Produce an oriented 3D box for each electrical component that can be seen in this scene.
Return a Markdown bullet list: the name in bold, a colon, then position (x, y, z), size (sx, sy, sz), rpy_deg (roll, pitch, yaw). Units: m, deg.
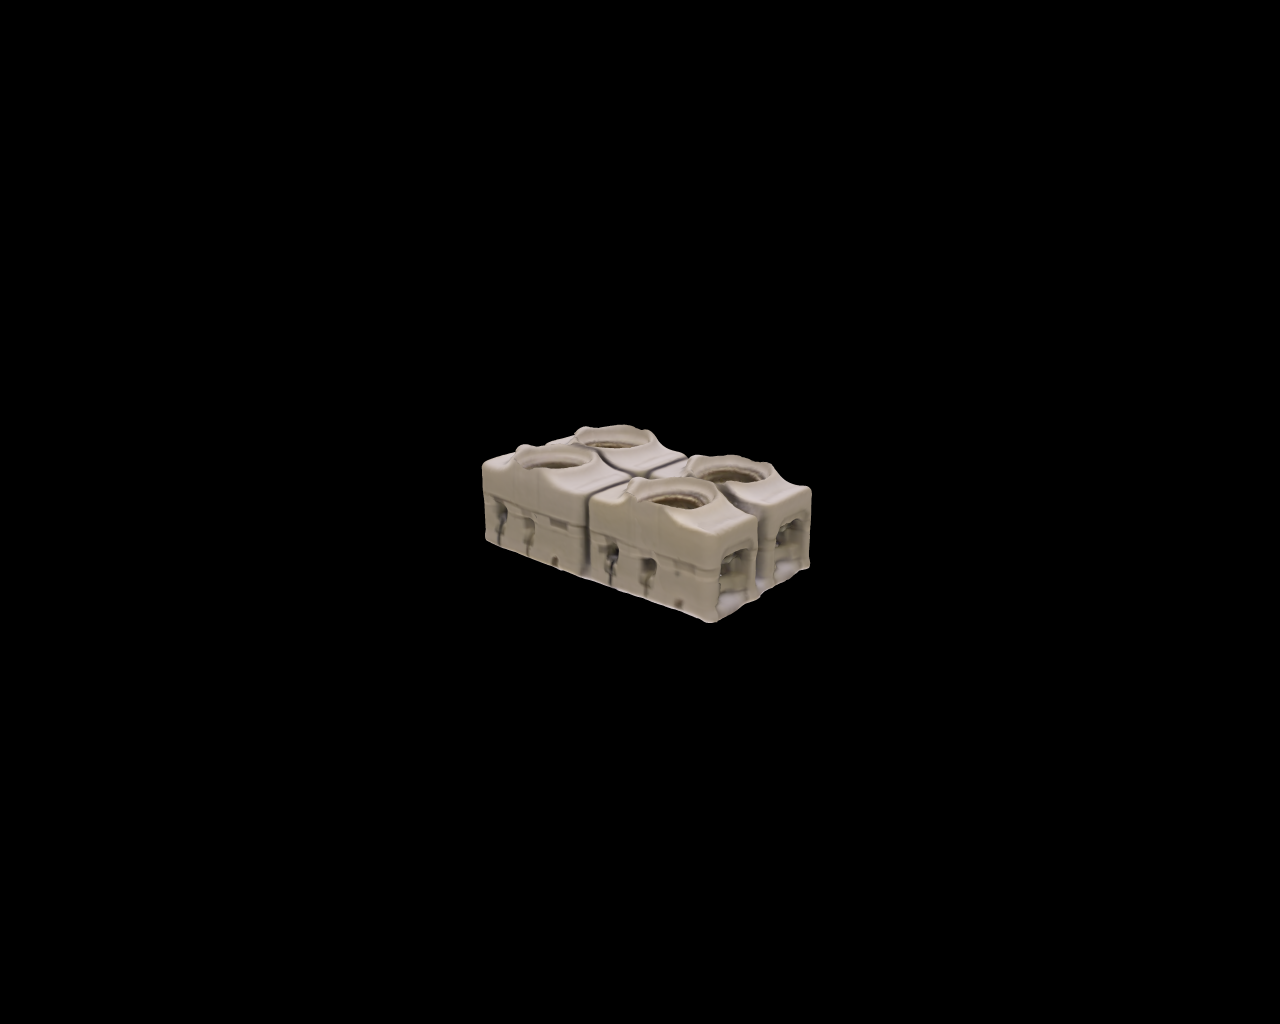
- **electrical component**: position (0.001, -0.003, 0.650), size (0.186, 0.060, 0.105), rpy_deg (17, 27, 38)
